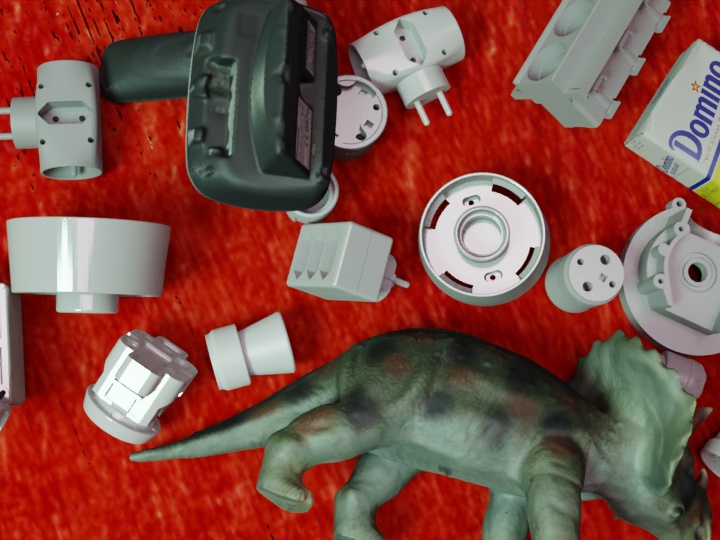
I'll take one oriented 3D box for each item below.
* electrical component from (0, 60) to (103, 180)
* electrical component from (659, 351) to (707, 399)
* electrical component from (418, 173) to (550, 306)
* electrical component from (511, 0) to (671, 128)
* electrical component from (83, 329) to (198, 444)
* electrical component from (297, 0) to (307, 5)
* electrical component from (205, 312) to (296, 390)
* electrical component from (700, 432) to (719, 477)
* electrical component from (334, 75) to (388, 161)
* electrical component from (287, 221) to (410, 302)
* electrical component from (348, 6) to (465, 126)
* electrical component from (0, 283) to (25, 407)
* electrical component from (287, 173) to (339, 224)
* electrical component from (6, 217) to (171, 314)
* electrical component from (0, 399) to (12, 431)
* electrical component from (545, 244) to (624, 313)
[{"bbox_3d":[-0.226,-0.106,0.768,0.079,0.043,0.077,-3,82,-7],"label":"electrical component"},{"bbox_3d":[0.221,0.075,0.792,0.061,0.035,0.035,21,80,0],"label":"electrical component"},{"bbox_3d":[0.091,-0.024,0.791,0.099,0.064,0.099,-1,85,7],"label":"electrical component"},{"bbox_3d":[0.177,-0.171,0.807,0.063,0.079,0.121,38,78,-29],"label":"electrical component"},{"bbox_3d":[-0.152,0.081,0.736,0.058,0.078,0.057,34,99,1],"label":"electrical component"},{"bbox_3d":[-0.055,-0.176,0.799,0.040,0.040,0.078,-14,83,-8],"label":"electrical component"},{"bbox_3d":[-0.077,0.058,0.759,0.055,0.045,0.045,-15,83,-8],"label":"electrical component"},{"bbox_3d":[0.279,0.129,0.788,0.040,0.040,0.046,44,74,2],"label":"electrical component"},{"bbox_3d":[-0.010,-0.109,0.790,0.055,0.047,0.055,1,81,-6],"label":"electrical component"},{"bbox_3d":[0.000,0.000,0.769,0.077,0.066,0.047,21,79,-32],"label":"electrical component"},{"bbox_3d":[0.042,-0.147,0.802,0.077,0.043,0.079,-24,84,-9],"label":"electrical component"},{"bbox_3d":[-0.265,0.047,0.732,0.062,0.061,0.096,-4,82,-7],"label":"electrical component"},{"bbox_3d":[-0.037,-0.053,0.779,0.040,0.046,0.040,1,81,-6],"label":"electrical component"},{"bbox_3d":[-0.184,-0.001,0.728,0.108,0.108,0.060,1,87,-6],"label":"electrical component"},{"bbox_3d":[-0.259,0.083,0.675,0.065,0.044,0.044,37,80,5],"label":"electrical component"},{"bbox_3d":[0.164,0.006,0.786,0.045,0.055,0.045,1,81,-6],"label":"electrical component"}]
